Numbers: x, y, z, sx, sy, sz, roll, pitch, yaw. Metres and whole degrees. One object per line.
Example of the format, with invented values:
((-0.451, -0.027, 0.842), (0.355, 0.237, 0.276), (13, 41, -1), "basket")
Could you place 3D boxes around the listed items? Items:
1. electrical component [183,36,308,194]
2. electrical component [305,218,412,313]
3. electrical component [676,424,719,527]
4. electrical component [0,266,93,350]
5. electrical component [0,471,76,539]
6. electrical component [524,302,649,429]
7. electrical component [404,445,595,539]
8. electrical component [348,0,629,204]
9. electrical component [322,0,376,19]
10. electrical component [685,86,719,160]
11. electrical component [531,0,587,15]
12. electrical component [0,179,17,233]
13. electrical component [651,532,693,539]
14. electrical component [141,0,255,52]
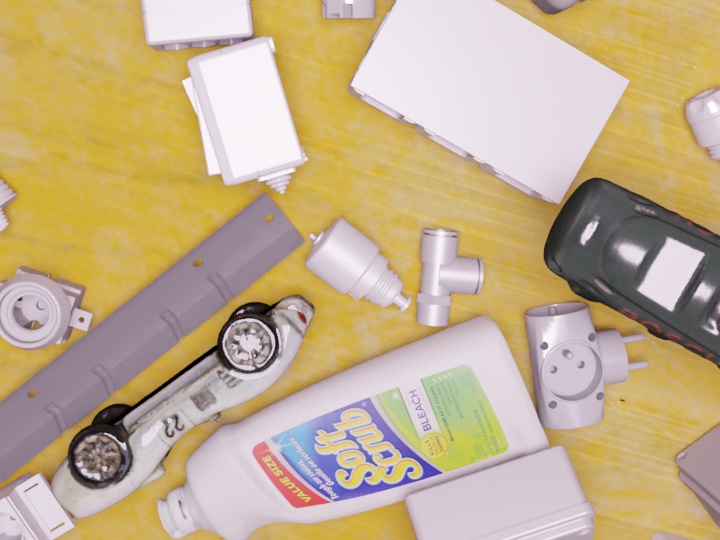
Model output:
((-0.072, -0.092, 0.679), (0.061, 0.061, 0.096), (-17, 98, -2), "electrical component")
((0.000, 0.000, 0.706), (0.078, 0.040, 0.040), (37, 93, -7), "electrical component")
((0.268, 0.141, 0.706), (0.078, 0.113, 0.057), (-36, 101, 1), "electrical component")
((-0.206, 0.024, 0.686), (0.066, 0.055, 0.048), (19, 95, -6), "electrical component")
((-0.228, 0.165, 0.697), (0.081, 0.064, 0.042), (-31, 99, 0), "electrical component")
((0.155, 0.061, 0.722), (0.079, 0.044, 0.077), (-10, 97, -4), "electrical component")
((0.090, 0.170, 0.696), (0.109, 0.108, 0.056), (-18, 59, -2), "electrical component")
((0.078, -0.118, 0.687), (0.150, 0.061, 0.089), (29, 94, -7), "electrical component")
((-0.007, -0.184, 0.685), (0.040, 0.040, 0.046), (-1, 102, -4), "electrical component")
((0.242, -0.089, 0.716), (0.035, 0.035, 0.061), (-27, 100, -1), "electrical component")
((0.142, -0.212, 0.685), (0.059, 0.053, 0.095), (43, 92, -8), "electrical component")
((-0.254, -0.055, 0.680), (0.043, 0.043, 0.081), (-43, 98, 2), "electrical component")
((0.247, 0.223, 0.742), (0.089, 0.055, 0.050), (14, 95, -6), "electrical component")
((-0.103, -0.180, 0.674), (0.066, 0.047, 0.076), (-6, 97, -3), "electrical component")
